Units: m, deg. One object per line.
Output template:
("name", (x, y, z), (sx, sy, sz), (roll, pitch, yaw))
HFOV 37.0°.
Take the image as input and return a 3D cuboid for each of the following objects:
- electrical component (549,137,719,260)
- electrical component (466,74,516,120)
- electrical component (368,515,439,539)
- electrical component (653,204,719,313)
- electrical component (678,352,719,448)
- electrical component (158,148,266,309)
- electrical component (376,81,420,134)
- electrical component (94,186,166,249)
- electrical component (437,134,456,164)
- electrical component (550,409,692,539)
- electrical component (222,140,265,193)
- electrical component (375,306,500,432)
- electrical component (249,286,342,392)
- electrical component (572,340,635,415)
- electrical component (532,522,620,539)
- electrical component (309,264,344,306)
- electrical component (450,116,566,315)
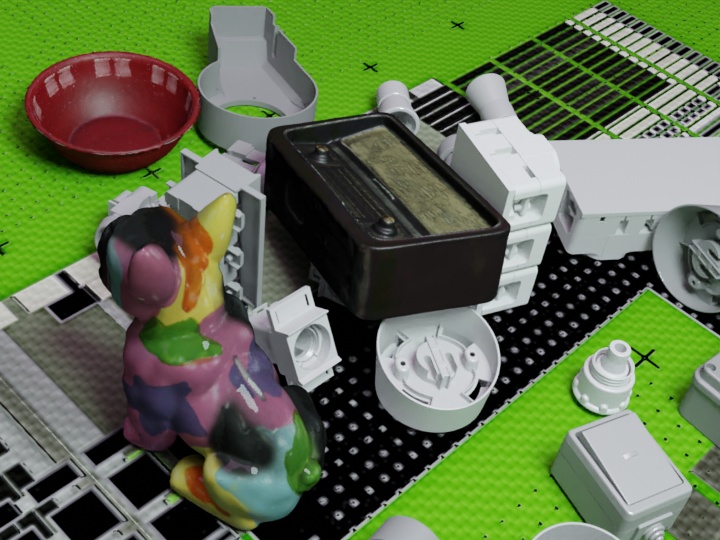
("electrical component", (0.276, -0.070, 1.041), (0.186, 0.060, 0.105), (-3, 46, -13))
("electrical component", (0.142, -0.169, 1.131), (0.044, 0.044, 0.065), (-6, 51, -16))
("electrical component", (0.025, 0.200, 0.728), (0.055, 0.055, 0.047), (29, 43, 18))
("electrical component", (0.319, -0.012, 0.965), (0.064, 0.099, 0.099), (-6, 46, -24))
("electrical component", (0.329, 0.097, 0.884), (0.113, 0.057, 0.078), (-27, 55, -32))
("electrical component", (-0.115, -0.022, 0.827), (0.079, 0.121, 0.063), (31, 51, 20))
("electrical component", (0.036, -0.165, 1.108), (0.044, 0.044, 0.065), (2, 40, -8))
("electrical component", (-0.189, -0.031, 0.919), (0.078, 0.058, 0.057), (26, 44, 15))
("electrical component", (0.098, -0.100, 1.050), (0.045, 0.045, 0.055), (5, 44, -5))
("electrical component", (0.197, 0.158, 0.796), (0.062, 0.061, 0.096), (-15, 50, -24))
("electrical component", (-0.101, -0.087, 1.001), (0.055, 0.048, 0.066), (20, 45, 20))
("electrical component", (0.059, 0.076, 0.851), (0.099, 0.064, 0.099), (5, 44, -5))
("electrical component", (-0.055, 0.055, 0.846), (0.042, 0.081, 0.064), (-31, 29, -35))
("electrical component", (0.202, 0.083, 0.871), (0.048, 0.062, 0.048), (5, 45, -5))
("electrical component", (0.147, 0.227, 0.715), (0.099, 0.064, 0.099), (5, 45, -5))
("electrical component", (0.000, 0.000, 0.933), (0.081, 0.042, 0.063), (25, 45, 14))
("electrical component", (0.119, -0.045, 0.923), (0.062, 0.150, 0.089), (-13, 49, -20))
